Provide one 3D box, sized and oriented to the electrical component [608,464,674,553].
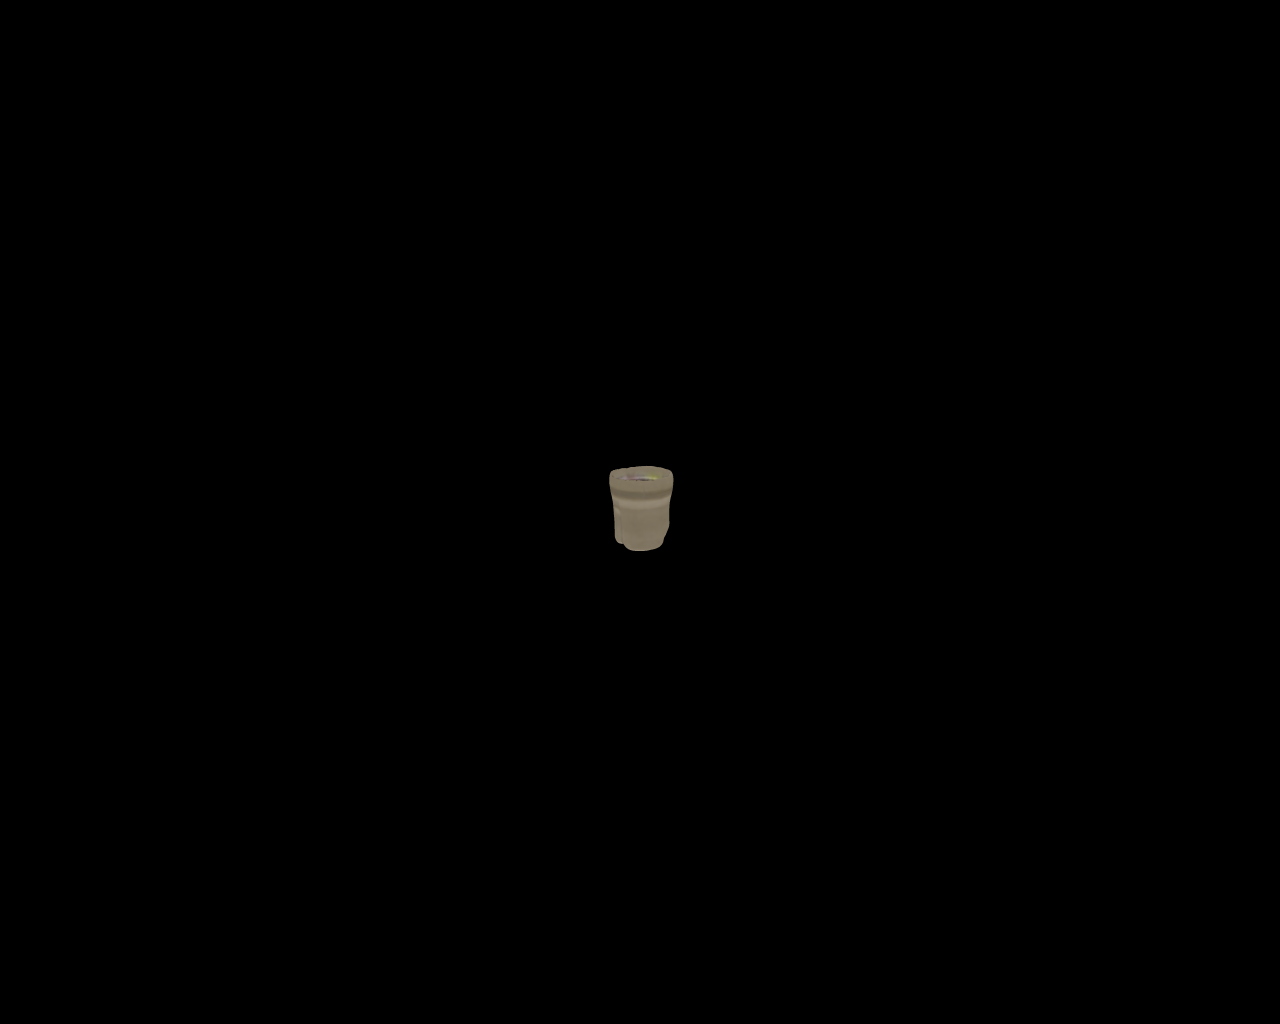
[{"bbox_3d":[0.001,-0.003,0.650,0.040,0.046,0.040,0,16,0],"label":"electrical component"}]
